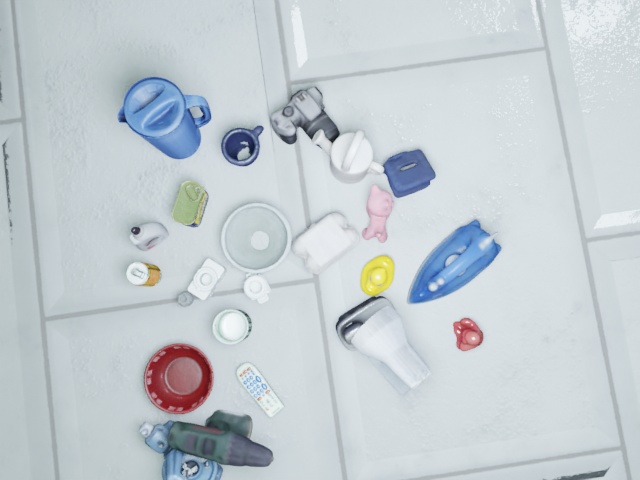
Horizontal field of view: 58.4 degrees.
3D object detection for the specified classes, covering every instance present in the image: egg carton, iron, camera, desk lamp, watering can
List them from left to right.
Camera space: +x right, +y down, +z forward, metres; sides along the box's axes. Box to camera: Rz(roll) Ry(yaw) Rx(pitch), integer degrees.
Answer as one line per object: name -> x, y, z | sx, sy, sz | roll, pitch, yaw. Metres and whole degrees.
camera -> -0.029, -0.282, 1.384 | 0.143, 0.101, 0.137 | -39, 86, -4
egg carton -> 0.013, 0.005, 1.370 | 0.150, 0.069, 0.107 | -38, 86, -4
watering can -> 0.066, -0.199, 1.329 | 0.173, 0.194, 0.101 | 4, 84, 0
desk lamp -> 0.167, 0.250, 1.274 | 0.118, 0.213, 0.203 | -41, 86, -4
iron -> 0.310, 0.064, 1.331 | 0.258, 0.141, 0.118 | -41, 86, -4

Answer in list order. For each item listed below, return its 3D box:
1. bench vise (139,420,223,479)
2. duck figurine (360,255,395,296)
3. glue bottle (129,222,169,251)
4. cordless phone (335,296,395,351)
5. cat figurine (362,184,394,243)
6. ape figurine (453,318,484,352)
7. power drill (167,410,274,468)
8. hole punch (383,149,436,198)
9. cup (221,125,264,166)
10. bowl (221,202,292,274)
bench vise -> -0.319, 0.488, 1.241 | 0.207, 0.219, 0.121 | 21, 84, 2
duck figurine -> 0.139, 0.083, 1.355 | 0.077, 0.086, 0.104 | 33, 85, 3
glue bottle -> -0.403, -0.012, 1.315 | 0.078, 0.173, 0.037 | -40, 85, -4
cordless phone -> 0.109, 0.189, 1.294 | 0.147, 0.185, 0.094 | -35, 85, -4
cat figurine -> 0.140, -0.063, 1.354 | 0.067, 0.117, 0.128 | 6, 84, 0
ape figurine -> 0.350, 0.225, 1.340 | 0.076, 0.092, 0.078 | 28, 85, 3
power drill -> -0.206, 0.434, 1.254 | 0.229, 0.208, 0.076 | 9, 84, 1
hole punch -> 0.211, -0.165, 1.379 | 0.108, 0.091, 0.101 | -22, 85, -3
cup -> -0.177, -0.224, 1.379 | 0.091, 0.095, 0.118 | 44, 85, 4
bowl -> -0.148, -0.001, 1.366 | 0.167, 0.074, 0.167 | 0, 84, -1
